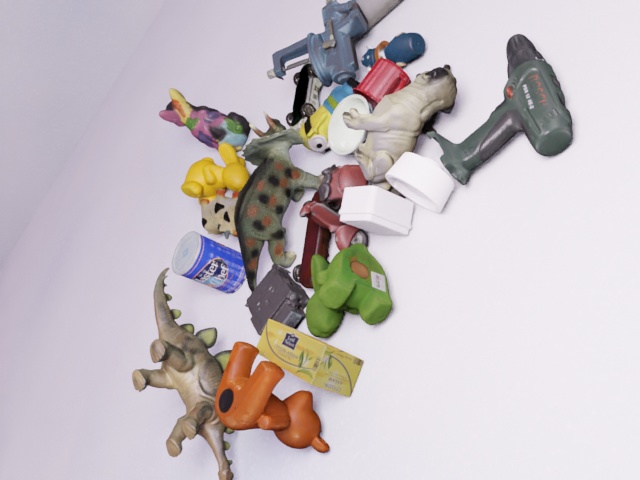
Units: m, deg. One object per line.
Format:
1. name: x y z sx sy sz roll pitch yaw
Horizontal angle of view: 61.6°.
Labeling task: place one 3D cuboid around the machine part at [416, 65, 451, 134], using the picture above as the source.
1. machine part: 0.198 -0.259 0.996 0.084 0.039 0.139 -1 65 39

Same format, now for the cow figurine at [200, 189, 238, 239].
1. cow figurine: -0.224 -0.054 1.295 0.195 0.085 0.127 -14 76 53

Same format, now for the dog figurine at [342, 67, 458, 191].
1. dog figurine: 0.155 -0.186 0.921 0.191 0.172 0.121 -15 25 18

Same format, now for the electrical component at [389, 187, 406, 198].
1. electrical component: 0.144 -0.099 0.969 0.094 0.021 0.063 26 88 51

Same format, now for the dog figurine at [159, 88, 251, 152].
1. dog figurine: -0.322 -0.327 1.470 0.192 0.219 0.108 15 82 52

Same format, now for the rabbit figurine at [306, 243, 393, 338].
1. rabbit figurine: 0.022 0.090 0.921 0.170 0.121 0.159 -52 33 36

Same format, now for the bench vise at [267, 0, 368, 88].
1. bench vise: -0.013 -0.425 1.183 0.241 0.129 0.223 -15 81 21

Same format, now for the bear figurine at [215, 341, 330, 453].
1. bear figurine: -0.060 0.255 0.843 0.120 0.195 0.132 22 86 56

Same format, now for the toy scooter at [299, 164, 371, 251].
1. toy scooter: 0.030 -0.069 0.983 0.075 0.135 0.184 -35 43 58

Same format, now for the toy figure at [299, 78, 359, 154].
1. toy figure: 0.029 -0.264 1.153 0.180 0.082 0.089 -51 28 20

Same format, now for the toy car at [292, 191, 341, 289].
1. toy car: -0.002 -0.003 1.049 0.089 0.053 0.202 -18 58 54

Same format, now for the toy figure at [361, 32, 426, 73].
1. toy figure: 0.148 -0.383 1.111 0.155 0.057 0.064 3 64 54

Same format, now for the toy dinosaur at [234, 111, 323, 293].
1. toy dinosaur: -0.111 -0.075 1.105 0.131 0.192 0.404 1 68 51

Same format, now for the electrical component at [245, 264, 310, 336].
1. electrical component: -0.083 0.129 1.056 0.115 0.058 0.134 -56 38 10

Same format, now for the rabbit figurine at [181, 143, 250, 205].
1. rabbit figurine: -0.248 -0.162 1.396 0.173 0.121 0.162 2 59 34

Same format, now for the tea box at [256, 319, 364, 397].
1. tea box: -0.021 0.198 0.914 0.170 0.098 0.068 14 78 52

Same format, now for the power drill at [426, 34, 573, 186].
1. power drill: 0.276 -0.194 0.845 0.207 0.086 0.232 -31 49 22

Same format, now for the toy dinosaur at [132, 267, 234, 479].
1. toy dinosaur: -0.255 0.245 1.038 0.105 0.198 0.471 -37 68 23

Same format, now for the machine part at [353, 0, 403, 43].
1. machine part: 0.106 -0.524 1.225 0.243 0.079 0.079 -35 46 31

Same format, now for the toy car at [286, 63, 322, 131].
1. toy car: -0.032 -0.342 1.285 0.073 0.056 0.201 -16 60 49
